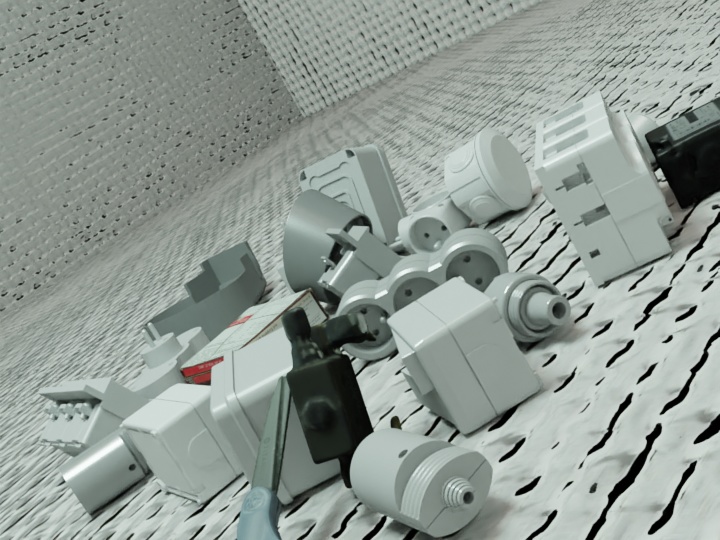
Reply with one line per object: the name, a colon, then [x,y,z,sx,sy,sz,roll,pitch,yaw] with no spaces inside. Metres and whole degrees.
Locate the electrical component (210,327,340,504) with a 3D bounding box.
electrical component: [-0.052,0.090,0.676,0.057,0.078,0.113,-27,12,-2]

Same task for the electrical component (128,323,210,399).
electrical component: [-0.183,0.084,1.014,0.052,0.073,0.138,-27,12,14]

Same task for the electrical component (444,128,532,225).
electrical component: [0.118,-0.085,0.986,0.051,0.080,0.080,-28,11,34]

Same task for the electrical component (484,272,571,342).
electrical component: [0.105,0.023,0.660,0.043,0.043,0.062,-34,14,-20]

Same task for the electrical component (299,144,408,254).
electrical component: [-0.002,-0.061,1.074,0.078,0.113,0.057,-22,-4,34]

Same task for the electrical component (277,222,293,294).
electrical component: [-0.056,-0.022,1.141,0.066,0.076,0.047,-26,13,20]

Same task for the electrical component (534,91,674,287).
electrical component: [0.169,-0.063,0.745,0.062,0.089,0.150,-26,13,17]

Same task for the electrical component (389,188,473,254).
electrical component: [0.062,-0.039,1.007,0.079,0.044,0.077,-23,14,30]

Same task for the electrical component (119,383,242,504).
electrical component: [-0.120,0.118,0.759,0.061,0.061,0.096,-36,13,-26]

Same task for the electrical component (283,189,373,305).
electrical component: [-0.032,-0.019,1.008,0.064,0.099,0.099,21,39,23]

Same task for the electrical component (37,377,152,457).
electrical component: [-0.234,0.133,0.943,0.121,0.079,0.063,-12,51,55]

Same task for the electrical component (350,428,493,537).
electrical component: [0.031,0.102,0.513,0.043,0.043,0.081,-35,13,-21]

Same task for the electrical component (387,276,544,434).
electrical component: [0.054,0.048,0.630,0.061,0.061,0.096,-31,12,-4]

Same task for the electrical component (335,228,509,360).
electrical component: [0.047,0.013,0.815,0.138,0.052,0.073,-27,12,13]

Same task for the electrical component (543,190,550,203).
electrical component: [0.179,-0.078,0.908,0.040,0.040,0.046,-16,23,48]

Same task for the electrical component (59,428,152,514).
electrical component: [-0.187,0.148,0.836,0.081,0.043,0.043,-33,12,-16]

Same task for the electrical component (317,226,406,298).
electrical component: [0.000,0.000,0.943,0.063,0.081,0.042,-55,16,-7]

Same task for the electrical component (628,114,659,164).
electrical component: [0.214,-0.091,0.878,0.065,0.044,0.044,-39,14,-17]
